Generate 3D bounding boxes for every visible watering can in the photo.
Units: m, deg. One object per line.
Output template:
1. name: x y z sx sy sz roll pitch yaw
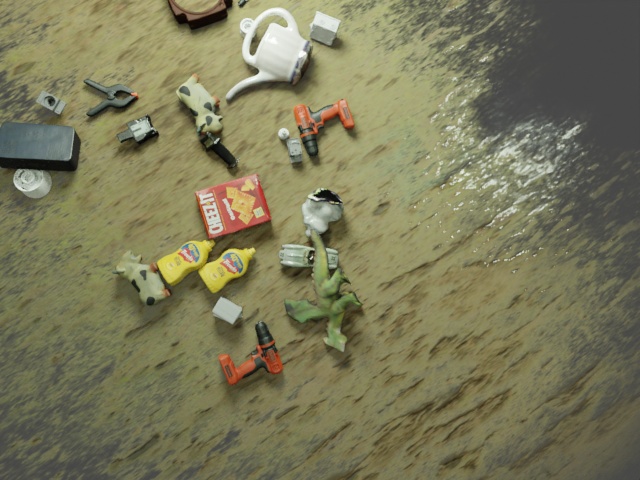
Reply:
1. watering can: -0.161 -0.587 1.715 0.224 0.105 0.345 25 99 -7

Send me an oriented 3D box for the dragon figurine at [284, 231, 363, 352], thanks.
1. dragon figurine: -0.006 0.188 1.696 0.242 0.123 0.407 -31 100 7

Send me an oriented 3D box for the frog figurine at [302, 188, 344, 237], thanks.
1. frog figurine: 0.005 -0.087 1.732 0.137 0.125 0.156 2 126 -15
